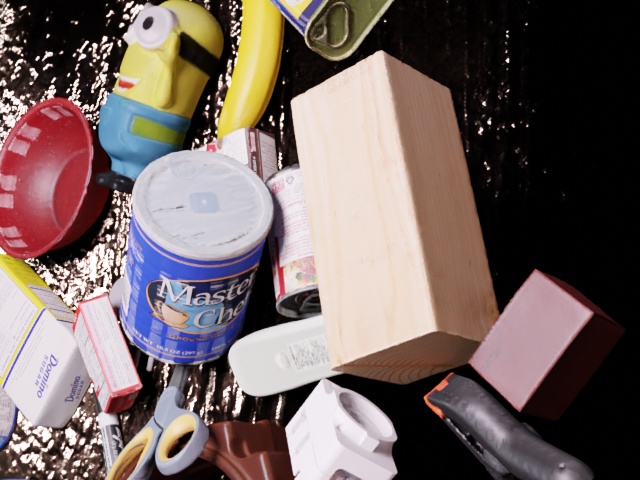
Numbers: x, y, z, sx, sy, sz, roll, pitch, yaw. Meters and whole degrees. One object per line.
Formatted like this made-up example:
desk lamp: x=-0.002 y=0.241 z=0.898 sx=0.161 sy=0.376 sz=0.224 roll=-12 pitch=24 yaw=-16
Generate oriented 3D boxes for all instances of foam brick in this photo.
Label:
foam brick: x=0.143 y=0.067 z=0.676 sx=0.078 sy=0.051 sz=0.053 roll=-56 pitch=49 yaw=12

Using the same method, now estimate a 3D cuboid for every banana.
banana: x=-0.061 y=-0.168 z=0.926 sx=0.070 sy=0.037 sz=0.198 roll=7 pitch=81 yaw=40

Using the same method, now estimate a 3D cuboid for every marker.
marker: x=-0.181 y=0.182 z=0.936 sx=0.020 sy=0.020 sz=0.121 roll=-33 pitch=58 yaw=28

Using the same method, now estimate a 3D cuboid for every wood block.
wood block: x=0.052 y=-0.013 z=0.751 sx=0.090 sy=0.090 sz=0.206 roll=-25 pitch=63 yaw=33

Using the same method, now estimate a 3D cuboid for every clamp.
clamp: x=0.127 y=0.142 z=0.655 sx=0.039 sy=0.120 sz=0.172 roll=-32 pitch=29 yaw=-10

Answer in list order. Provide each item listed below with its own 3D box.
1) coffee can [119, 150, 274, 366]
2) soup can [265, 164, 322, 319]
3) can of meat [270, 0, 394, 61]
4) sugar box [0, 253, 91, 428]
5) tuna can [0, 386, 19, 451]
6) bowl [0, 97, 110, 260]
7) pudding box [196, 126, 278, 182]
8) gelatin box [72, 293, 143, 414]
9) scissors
coffee can: x=-0.098 y=0.016 z=0.819 sx=0.140 sy=0.102 sz=0.103 roll=108 pitch=144 yaw=-48
soup can: x=-0.005 y=0.001 z=0.809 sx=0.069 sy=0.068 sz=0.102 roll=-24 pitch=62 yaw=33
can of meat: x=0.011 y=-0.211 z=0.866 sx=0.102 sy=0.057 sz=0.084 roll=-51 pitch=49 yaw=15
sugar box: x=-0.281 y=0.095 z=1.029 sx=0.176 sy=0.048 sz=0.093 roll=37 pitch=102 yaw=37
tuna can: x=-0.338 y=0.171 z=1.060 sx=0.086 sy=0.033 sz=0.086 roll=-13 pitch=69 yaw=37
bowl: x=-0.255 y=-0.054 z=1.043 sx=0.162 sy=0.055 sz=0.162 roll=-13 pitch=69 yaw=37
pudding box: x=-0.086 y=-0.036 z=0.908 sx=0.114 sy=0.039 sz=0.090 roll=-23 pitch=64 yaw=35
gelatin box: x=-0.183 y=0.100 z=0.919 sx=0.089 sy=0.030 sz=0.073 roll=66 pitch=157 yaw=14
scissors: x=-0.102 y=0.123 z=0.813 sx=0.096 sy=0.016 sz=0.201 roll=-22 pitch=25 yaw=33
